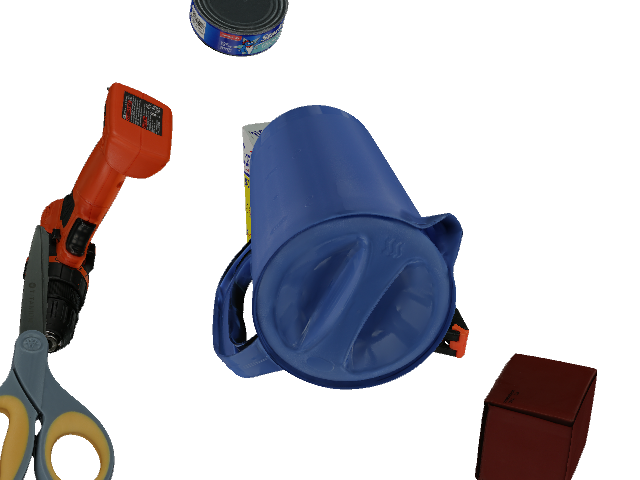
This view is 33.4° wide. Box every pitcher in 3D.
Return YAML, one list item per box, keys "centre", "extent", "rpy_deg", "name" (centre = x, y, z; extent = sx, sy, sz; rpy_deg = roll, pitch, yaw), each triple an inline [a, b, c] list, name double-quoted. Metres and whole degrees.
- centre: [-0.001, -0.005, 0.787]
  extent: [0.149, 0.145, 0.243]
  rpy_deg: [5, 26, -10]
  name: "pitcher"

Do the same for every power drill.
- centre: [-0.187, -0.021, 0.869]
  extent: [0.057, 0.188, 0.184]
  rpy_deg: [24, 29, -24]
  name: "power drill"

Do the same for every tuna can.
- centre: [-0.074, -0.206, 0.952]
  extent: [0.086, 0.086, 0.034]
  rpy_deg: [0, -32, -13]
  name: "tuna can"

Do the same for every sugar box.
- centre: [-0.068, -0.049, 1.329]
  extent: [0.048, 0.176, 0.093]
  rpy_deg: [-9, 25, -12]
  name: "sugar box"

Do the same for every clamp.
- centre: [0.084, 0.063, 1.070]
  extent: [0.172, 0.039, 0.120]
  rpy_deg: [26, 39, 30]
  name: "clamp"

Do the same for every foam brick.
- centre: [0.128, 0.108, 0.630]
  extent: [0.053, 0.051, 0.078]
  rpy_deg: [11, 20, 22]
  name: "foam brick"

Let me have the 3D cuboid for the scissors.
- centre: [-0.151, 0.074, 0.618]
  extent: [0.096, 0.201, 0.016]
  rpy_deg: [17, -44, -5]
  name: "scissors"
